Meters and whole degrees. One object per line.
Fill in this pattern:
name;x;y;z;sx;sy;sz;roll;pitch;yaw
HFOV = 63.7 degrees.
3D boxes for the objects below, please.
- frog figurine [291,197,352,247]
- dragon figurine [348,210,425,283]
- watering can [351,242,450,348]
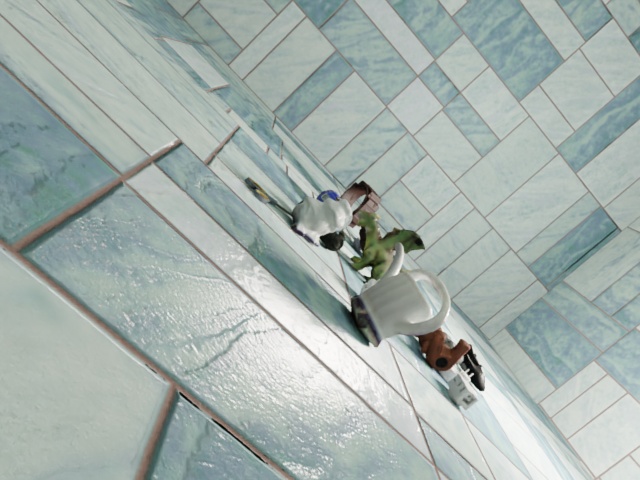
frog figurine;0.004;-0.073;1.458;0.136;0.159;0.125;44;9;-22
dragon figurine;0.241;0.063;1.719;0.416;0.242;0.121;50;4;25
watering can;0.174;0.129;1.243;0.354;0.224;0.102;-117;-178;-62
